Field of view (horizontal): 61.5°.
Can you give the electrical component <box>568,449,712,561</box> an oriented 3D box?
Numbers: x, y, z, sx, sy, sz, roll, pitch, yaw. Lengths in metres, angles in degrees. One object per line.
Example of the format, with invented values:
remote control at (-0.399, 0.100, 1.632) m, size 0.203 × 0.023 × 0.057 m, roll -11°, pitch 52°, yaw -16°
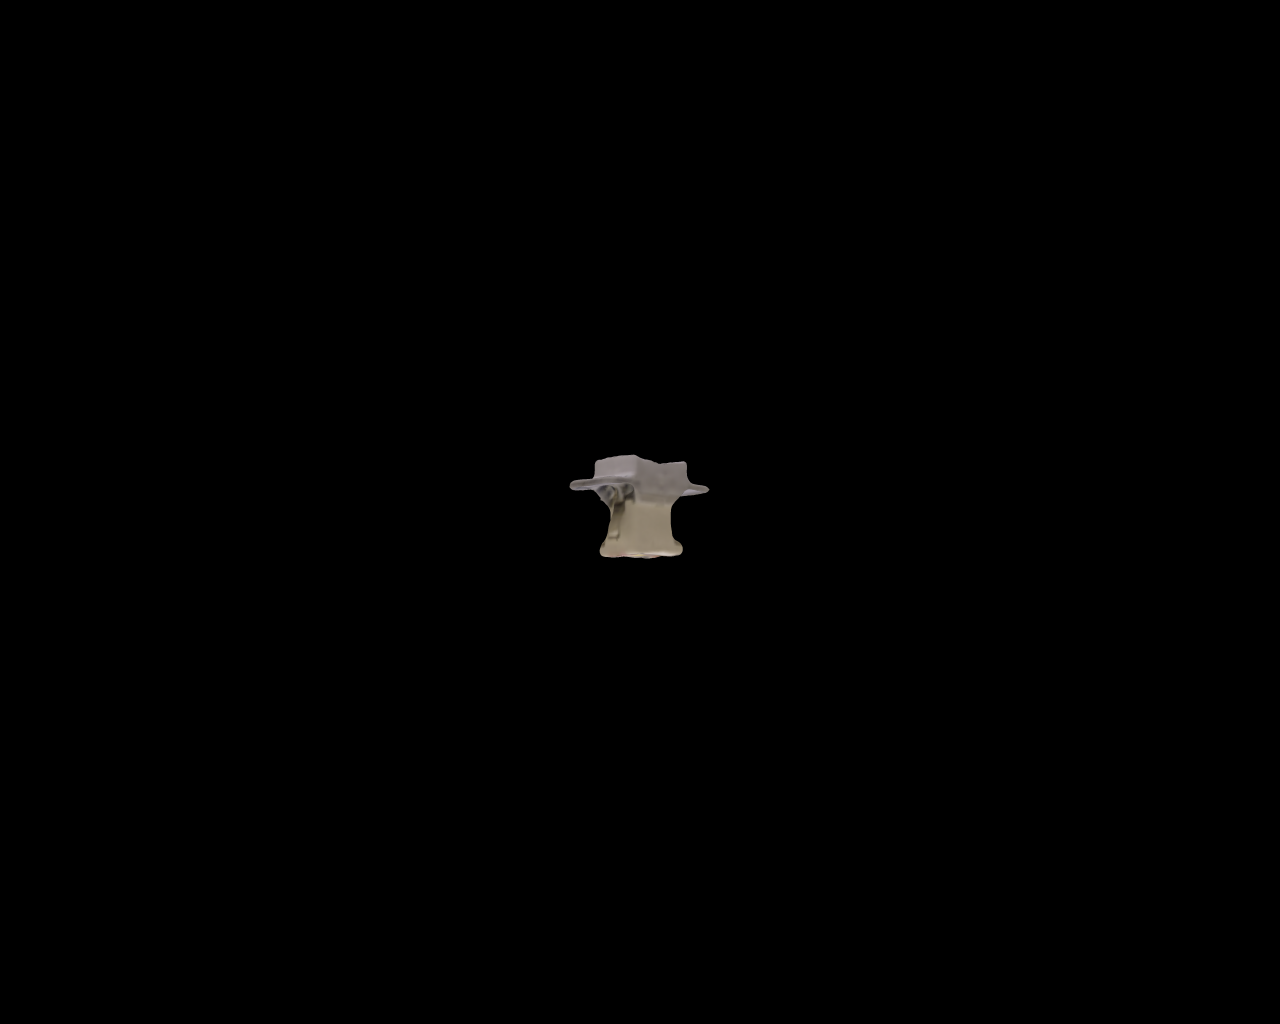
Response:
electrical component at (0.001, -0.003, 0.650) m, size 0.081 × 0.063 × 0.042 m, roll 5°, pitch -8°, yaw -40°
